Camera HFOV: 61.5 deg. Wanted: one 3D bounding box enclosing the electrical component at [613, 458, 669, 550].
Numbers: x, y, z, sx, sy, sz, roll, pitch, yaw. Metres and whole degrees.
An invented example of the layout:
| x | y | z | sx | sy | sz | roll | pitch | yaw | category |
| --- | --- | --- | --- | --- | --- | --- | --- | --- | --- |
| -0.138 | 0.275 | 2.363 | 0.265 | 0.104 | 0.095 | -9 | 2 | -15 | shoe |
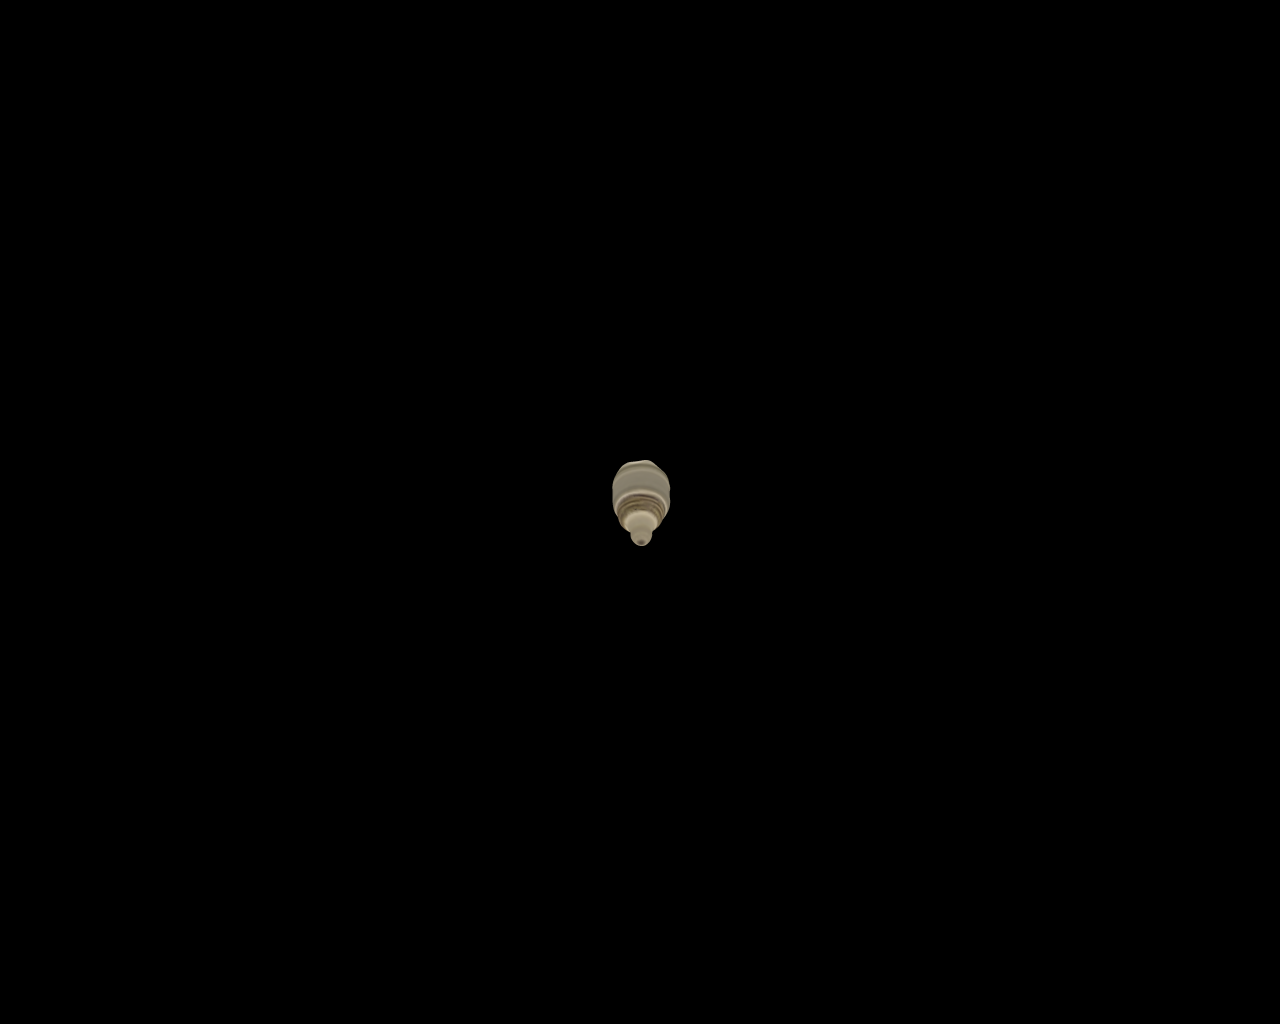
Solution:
| x | y | z | sx | sy | sz | roll | pitch | yaw | category |
| --- | --- | --- | --- | --- | --- | --- | --- | --- | --- |
| 0.001 | -0.003 | 0.650 | 0.035 | 0.035 | 0.061 | 0 | 43 | 0 | electrical component |
